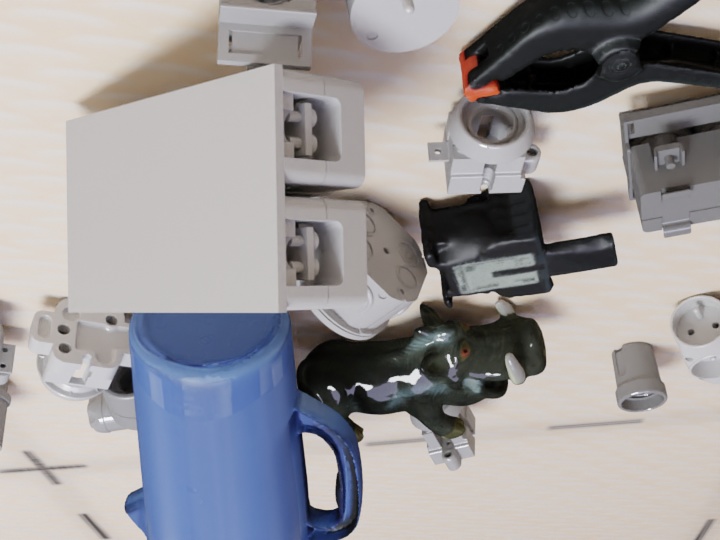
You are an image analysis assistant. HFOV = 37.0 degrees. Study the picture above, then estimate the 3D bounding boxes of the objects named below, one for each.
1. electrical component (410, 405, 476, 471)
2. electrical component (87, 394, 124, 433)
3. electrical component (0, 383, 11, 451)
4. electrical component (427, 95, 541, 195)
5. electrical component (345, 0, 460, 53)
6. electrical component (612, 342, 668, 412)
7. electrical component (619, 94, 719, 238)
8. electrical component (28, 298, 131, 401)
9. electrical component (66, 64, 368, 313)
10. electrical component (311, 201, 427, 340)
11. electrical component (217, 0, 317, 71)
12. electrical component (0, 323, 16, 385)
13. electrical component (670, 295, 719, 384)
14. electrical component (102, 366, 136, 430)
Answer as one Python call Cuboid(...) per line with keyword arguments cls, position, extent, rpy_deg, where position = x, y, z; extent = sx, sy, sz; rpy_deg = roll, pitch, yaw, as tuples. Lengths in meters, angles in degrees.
Cuboid(cls="electrical component", position=(0.071, 0.129, 0.919), extent=(0.048, 0.066, 0.055), rpy_deg=(-16, 126, 20))
Cuboid(cls="electrical component", position=(-0.193, 0.115, 0.894), extent=(0.061, 0.035, 0.035), rpy_deg=(-8, 148, 3))
Cuboid(cls="electrical component", position=(-0.345, 0.111, 0.851), extent=(0.113, 0.057, 0.078), rpy_deg=(-11, 147, 12))
Cuboid(cls="electrical component", position=(0.073, -0.073, 0.612), extent=(0.066, 0.048, 0.055), rpy_deg=(-2, 155, -2))
Cuboid(cls="electrical component", position=(0.013, -0.143, 0.462), extent=(0.052, 0.073, 0.138), rpy_deg=(-13, 147, 3))
Cuboid(cls="electrical component", position=(0.227, 0.087, 0.880), extent=(0.040, 0.046, 0.040), rpy_deg=(-3, 148, -2))
Cuboid(cls="electrical component", position=(0.218, -0.065, 0.621), extent=(0.121, 0.063, 0.078), rpy_deg=(-10, 147, 11))
Cuboid(cls="electrical component", position=(-0.203, 0.060, 0.785), extent=(0.078, 0.058, 0.057), rpy_deg=(10, 142, -21))
Cuboid(cls="electrical component", position=(-0.076, -0.032, 0.541), extent=(0.060, 0.105, 0.186), rpy_deg=(0, 178, -43))
Cuboid(cls="electrical component", position=(0.000, 0.000, 0.689), extent=(0.080, 0.080, 0.051), rpy_deg=(24, 134, -36))
Cuboid(cls="electrical component", position=(-0.044, -0.127, 0.493), extent=(0.042, 0.081, 0.064), rpy_deg=(3, 170, -10))
Cuboid(cls="electrical component", position=(-0.287, 0.055, 0.768), extent=(0.078, 0.058, 0.057), rpy_deg=(10, 148, -21))
Cuboid(cls="electrical component", position=(0.288, 0.050, 0.828), extent=(0.079, 0.044, 0.077), rpy_deg=(-19, 145, 23))
Cuboid(cls="electrical component", position=(-0.174, 0.090, 0.838), extent=(0.055, 0.055, 0.047), rpy_deg=(-4, 144, 1))
